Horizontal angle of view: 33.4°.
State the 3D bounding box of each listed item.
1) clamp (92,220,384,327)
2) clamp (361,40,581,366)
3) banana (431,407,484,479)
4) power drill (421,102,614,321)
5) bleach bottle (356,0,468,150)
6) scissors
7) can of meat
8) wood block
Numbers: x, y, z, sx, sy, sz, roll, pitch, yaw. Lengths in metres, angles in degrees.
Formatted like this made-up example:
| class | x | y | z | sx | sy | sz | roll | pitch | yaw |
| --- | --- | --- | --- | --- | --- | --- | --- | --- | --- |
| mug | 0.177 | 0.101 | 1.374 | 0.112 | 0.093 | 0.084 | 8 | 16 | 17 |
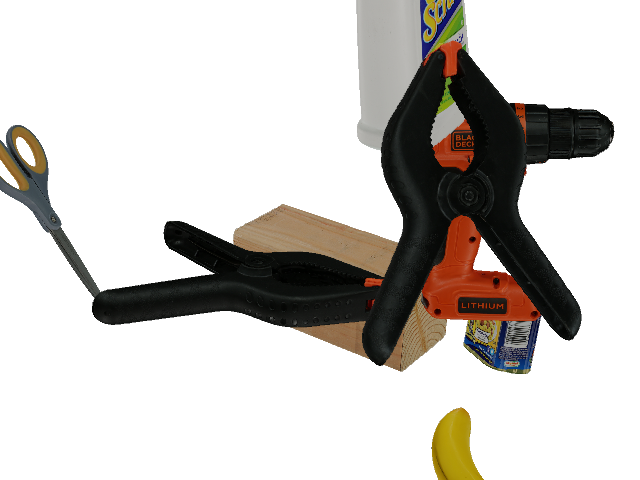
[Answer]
| class | x | y | z | sx | sy | sz | roll | pitch | yaw |
| --- | --- | --- | --- | --- | --- | --- | --- | --- | --- |
| clamp | -0.052 | 0.027 | 0.820 | 0.210 | 0.036 | 0.164 | 4 | 23 | 4 |
| clamp | 0.065 | -0.015 | 0.567 | 0.120 | 0.171 | 0.039 | -15 | 0 | -17 |
| banana | 0.141 | 0.219 | 1.009 | 0.069 | 0.037 | 0.198 | 8 | 22 | -20 |
| power drill | 0.156 | -0.026 | 0.924 | 0.184 | 0.188 | 0.057 | 1 | 15 | 9 |
| bleach bottle | 0.062 | -0.196 | 0.776 | 0.068 | 0.251 | 0.102 | 15 | 38 | 33 |
| scissors | -0.271 | -0.036 | 1.076 | 0.016 | 0.201 | 0.096 | -25 | 28 | 26 |
| can of meat | 0.203 | 0.093 | 1.190 | 0.057 | 0.084 | 0.102 | 5 | 14 | -17 |
| wood block | 0.019 | 0.044 | 1.078 | 0.206 | 0.091 | 0.090 | 20 | 32 | 30 |
